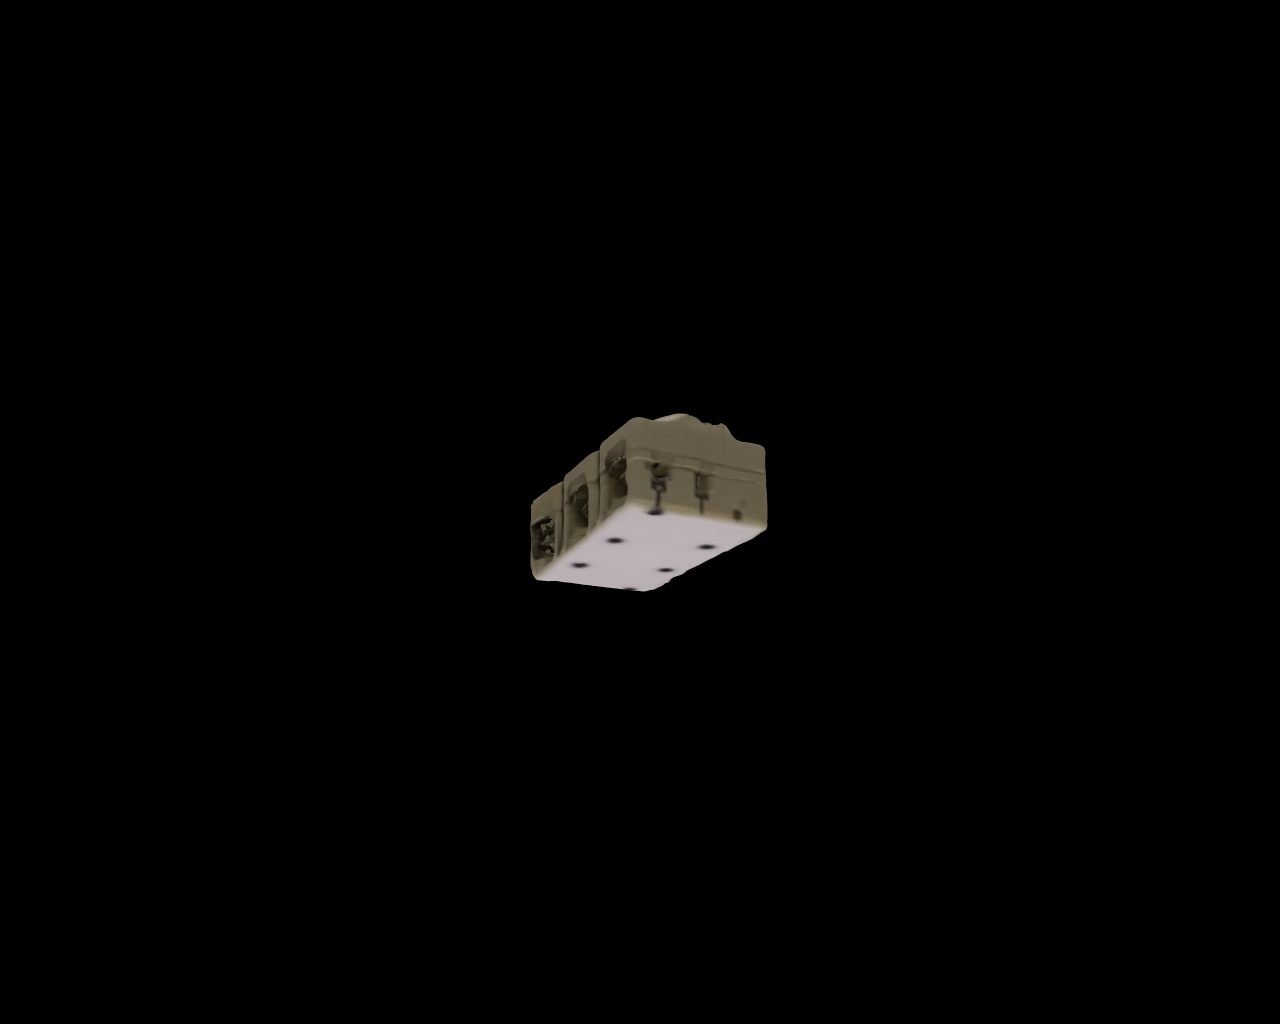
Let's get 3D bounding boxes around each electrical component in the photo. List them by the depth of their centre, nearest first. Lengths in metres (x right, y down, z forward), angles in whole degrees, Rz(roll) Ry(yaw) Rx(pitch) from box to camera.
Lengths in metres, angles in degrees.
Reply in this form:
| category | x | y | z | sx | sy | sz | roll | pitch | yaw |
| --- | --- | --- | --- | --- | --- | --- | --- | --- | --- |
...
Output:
| category | x | y | z | sx | sy | sz | roll | pitch | yaw |
| --- | --- | --- | --- | --- | --- | --- | --- | --- | --- |
| electrical component | 0.001 | -0.003 | 0.650 | 0.089 | 0.062 | 0.150 | 10 | -22 | -26 |
